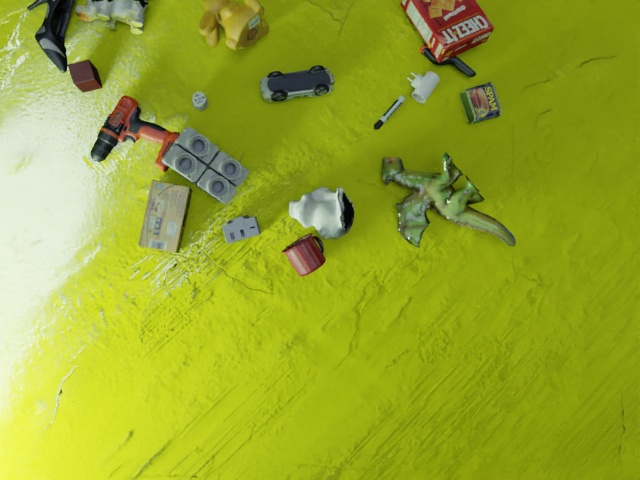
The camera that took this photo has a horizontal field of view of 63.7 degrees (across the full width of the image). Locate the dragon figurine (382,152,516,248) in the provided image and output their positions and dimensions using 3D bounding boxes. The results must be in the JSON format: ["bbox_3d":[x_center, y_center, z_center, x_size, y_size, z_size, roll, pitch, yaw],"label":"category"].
[{"bbox_3d":[0.321,-0.080,1.398,0.242,0.123,0.410,-38,90,8],"label":"dragon figurine"}]

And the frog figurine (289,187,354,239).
[{"bbox_3d":[0.004,-0.068,1.345,0.159,0.124,0.137,-9,98,26],"label":"frog figurine"}]
